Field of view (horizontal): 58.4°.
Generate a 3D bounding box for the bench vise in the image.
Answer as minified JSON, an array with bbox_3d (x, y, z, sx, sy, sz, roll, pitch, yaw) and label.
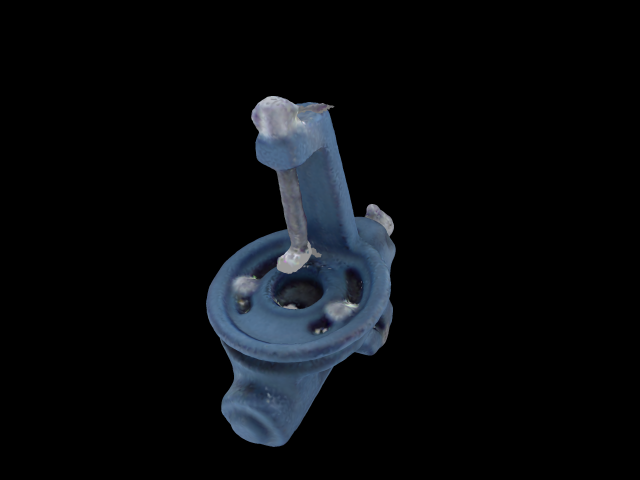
[{"bbox_3d":[-0.008,0.001,0.402,0.121,0.220,0.207,4,25,9],"label":"bench vise"}]
